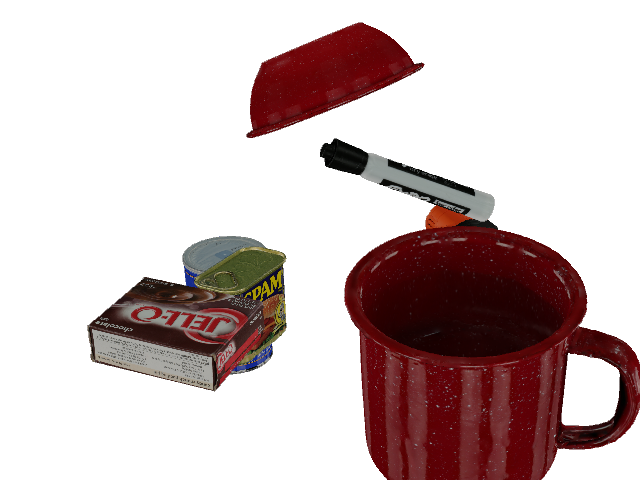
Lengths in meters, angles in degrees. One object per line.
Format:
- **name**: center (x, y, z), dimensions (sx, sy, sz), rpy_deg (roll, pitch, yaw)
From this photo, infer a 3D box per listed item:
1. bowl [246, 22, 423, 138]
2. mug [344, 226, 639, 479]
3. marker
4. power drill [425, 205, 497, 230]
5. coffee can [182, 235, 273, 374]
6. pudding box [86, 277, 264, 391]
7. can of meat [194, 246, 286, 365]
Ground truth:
- **bowl**: center (0.002, -0.141, 0.899), dimensions (0.162, 0.055, 0.162), rpy_deg (-22, 9, 3)
- **mug**: center (0.069, 0.054, 0.430), dimensions (0.117, 0.081, 0.093), rpy_deg (7, 34, 17)
- **marker**: center (0.056, -0.039, 0.683), dimensions (0.121, 0.020, 0.020), rpy_deg (18, -6, -18)
- **power drill**: center (0.167, 0.069, 1.122), dimensions (0.057, 0.188, 0.184), rpy_deg (-9, 25, -14)
- **coffee can**: center (-0.113, 0.079, 1.315), dimensions (0.103, 0.140, 0.103), rpy_deg (-2, 25, 1)
- **pudding box**: center (-0.113, 0.072, 0.847), dimensions (0.114, 0.039, 0.090), rpy_deg (8, 26, 20)
- **can of meat**: center (-0.076, 0.065, 1.063), dimensions (0.058, 0.084, 0.101), rpy_deg (12, 27, 29)
